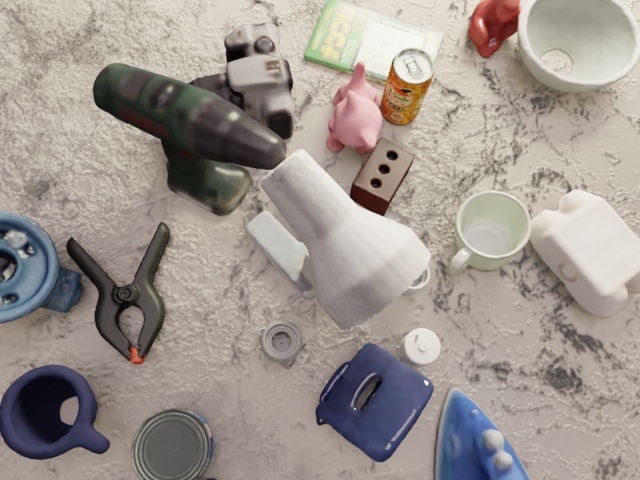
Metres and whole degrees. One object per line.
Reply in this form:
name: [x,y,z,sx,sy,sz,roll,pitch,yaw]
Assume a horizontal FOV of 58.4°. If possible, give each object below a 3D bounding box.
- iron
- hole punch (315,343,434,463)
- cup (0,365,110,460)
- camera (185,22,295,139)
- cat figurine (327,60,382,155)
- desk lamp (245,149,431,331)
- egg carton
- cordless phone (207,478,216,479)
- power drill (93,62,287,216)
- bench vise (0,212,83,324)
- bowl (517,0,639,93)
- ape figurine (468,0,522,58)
iron: [0.185,0.276,0.578,0.118,0.141,0.258,-12,73,-6]
hole punch: [0.056,0.177,0.630,0.101,0.091,0.109,36,74,9]
cup: [-0.263,0.189,0.609,0.117,0.095,0.092,29,73,7]
camera: [-0.107,-0.203,0.738,0.137,0.101,0.143,-12,73,-6]
cat figurine: [0.046,-0.163,0.724,0.067,0.118,0.128,7,72,0]
desk lamp: [0.006,0.002,0.619,0.118,0.213,0.203,-42,78,-14]
egg carton: [0.331,0.016,0.705,0.107,0.069,0.150,-34,77,-12]
cordless phone: [-0.098,0.297,0.535,0.147,0.185,0.094,27,73,6]
power drill: [-0.136,-0.106,0.649,0.229,0.208,0.076,27,73,6]
bench vise: [-0.380,0.026,0.590,0.207,0.220,0.121,-4,72,-4]
bowl: [0.345,-0.266,0.793,0.167,0.075,0.167,1,72,-2]
ape figurine: [0.248,-0.313,0.794,0.078,0.092,0.076,-7,73,-5]
